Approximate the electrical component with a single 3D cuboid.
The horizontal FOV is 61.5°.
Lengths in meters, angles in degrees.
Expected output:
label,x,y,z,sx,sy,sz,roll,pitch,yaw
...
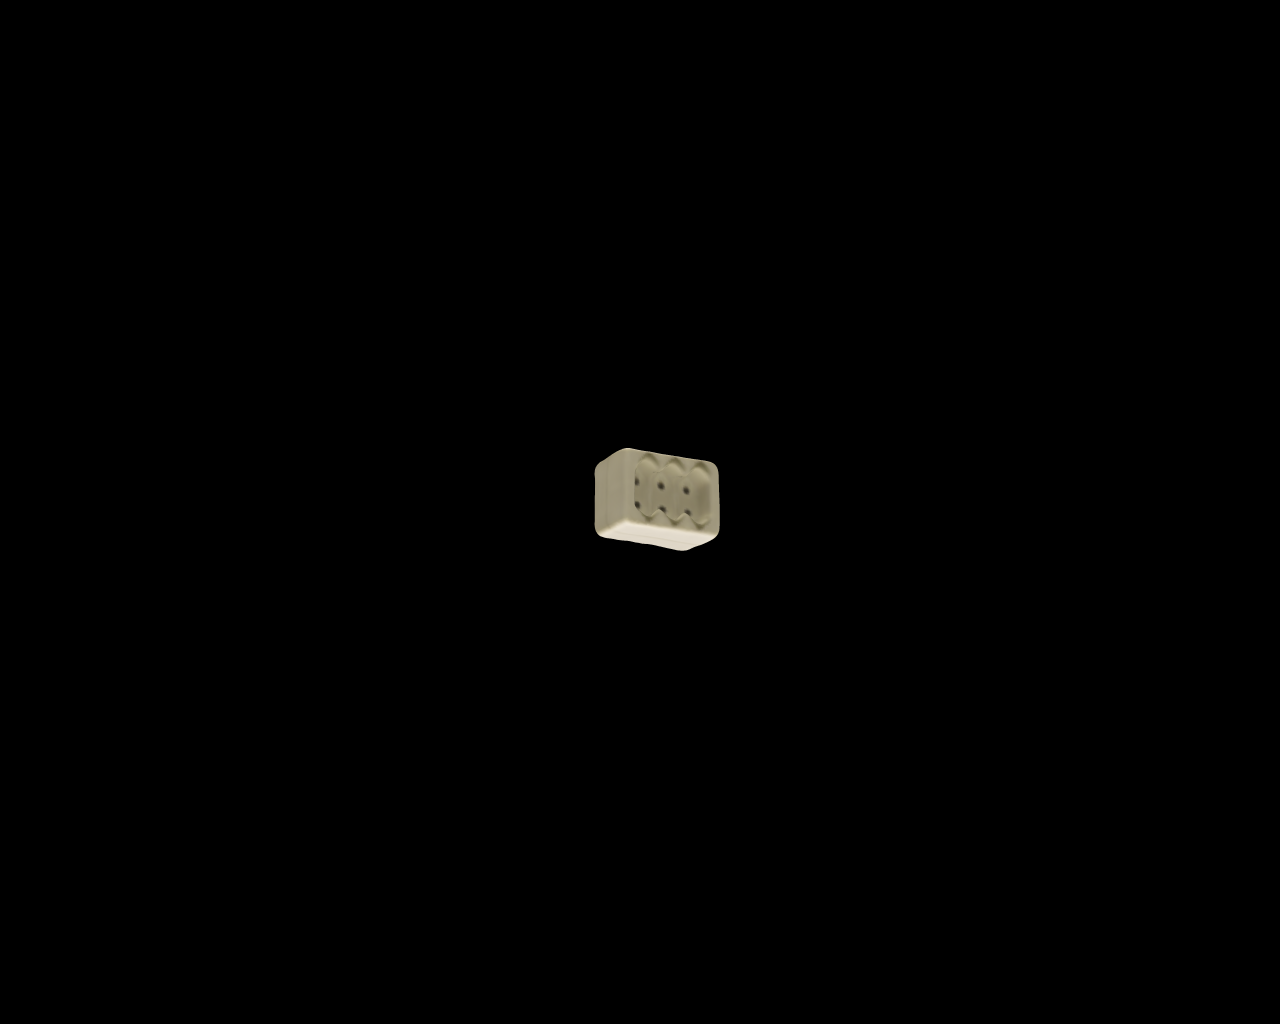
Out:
label,x,y,z,sx,sy,sz,roll,pitch,yaw
electrical component,0.001,-0.003,0.650,0.066,0.047,0.076,9,-19,-29
